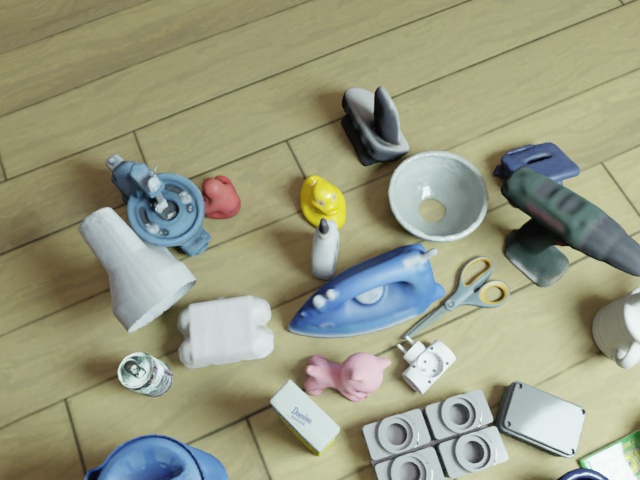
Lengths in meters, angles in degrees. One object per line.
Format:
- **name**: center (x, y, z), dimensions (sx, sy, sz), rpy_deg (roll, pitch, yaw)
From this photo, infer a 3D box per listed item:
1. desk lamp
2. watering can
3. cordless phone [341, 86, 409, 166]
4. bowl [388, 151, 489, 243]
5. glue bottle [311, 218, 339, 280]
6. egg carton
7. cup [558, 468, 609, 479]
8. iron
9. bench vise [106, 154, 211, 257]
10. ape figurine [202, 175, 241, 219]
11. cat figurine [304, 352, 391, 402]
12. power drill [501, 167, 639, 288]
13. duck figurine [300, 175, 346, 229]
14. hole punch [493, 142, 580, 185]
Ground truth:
- **desk lamp**: center (-0.274, 0.048, 0.867), dimensions (0.118, 0.213, 0.203), rpy_deg (-39, 73, -12)
- **watering can**: center (0.488, 0.109, 0.837), dimensions (0.101, 0.194, 0.173), rpy_deg (14, 70, 7)
- **cordless phone**: center (0.096, -0.225, 0.980), dimensions (0.094, 0.185, 0.147), rpy_deg (-27, 70, -9)
- **bowl**: center (0.196, -0.063, 0.974), dimensions (0.167, 0.075, 0.167), rpy_deg (0, 69, 1)
- **glue bottle**: center (0.008, 0.003, 0.900), dimensions (0.037, 0.173, 0.078), rpy_deg (11, 69, 6)
- **egg carton**: center (-0.149, 0.144, 0.905), dimensions (0.150, 0.069, 0.107), rpy_deg (-9, 69, -2)
- **cup**: center (0.367, 0.371, 0.791), dimensions (0.117, 0.095, 0.092), rpy_deg (28, 72, 12)
- **iron**: center (0.066, 0.079, 0.886), dimensions (0.258, 0.141, 0.118), rpy_deg (-21, 70, -7)
- **bench vise**: center (-0.280, -0.070, 0.910), dimensions (0.207, 0.220, 0.121), rpy_deg (23, 71, 10)
- **ape figurine**: center (-0.176, -0.078, 0.979), dimensions (0.076, 0.092, 0.078), rpy_deg (38, 74, 15)
- **cat figurine**: center (0.039, 0.200, 0.853), dimensions (0.127, 0.118, 0.067), rpy_deg (5, 69, 4)
- **power drill**: center (0.367, -0.004, 0.876), dimensions (0.076, 0.208, 0.229), rpy_deg (-42, 73, -13)
- **duck figurine**: center (0.004, -0.073, 0.976), dimensions (0.077, 0.086, 0.104), rpy_deg (-25, 70, -8)
- **hole punch**: center (0.370, -0.121, 0.984), dimensions (0.108, 0.091, 0.101), rpy_deg (-17, 69, -5)
